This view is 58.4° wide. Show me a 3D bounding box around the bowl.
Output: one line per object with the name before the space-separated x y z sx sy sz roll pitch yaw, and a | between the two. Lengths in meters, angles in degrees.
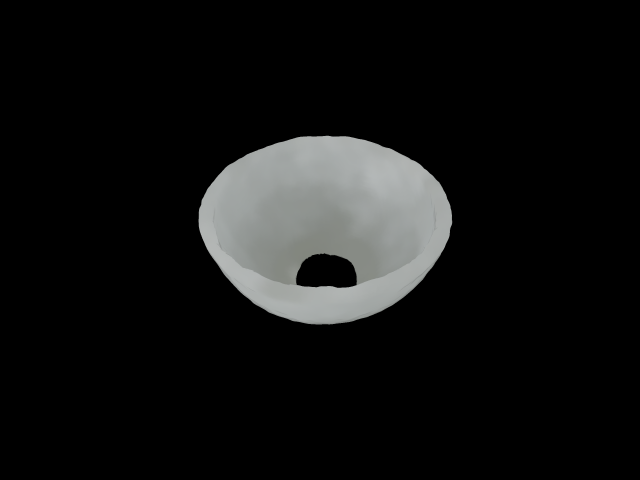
bowl | 0.004 0.001 0.400 0.167 0.075 0.167 0 43 0
